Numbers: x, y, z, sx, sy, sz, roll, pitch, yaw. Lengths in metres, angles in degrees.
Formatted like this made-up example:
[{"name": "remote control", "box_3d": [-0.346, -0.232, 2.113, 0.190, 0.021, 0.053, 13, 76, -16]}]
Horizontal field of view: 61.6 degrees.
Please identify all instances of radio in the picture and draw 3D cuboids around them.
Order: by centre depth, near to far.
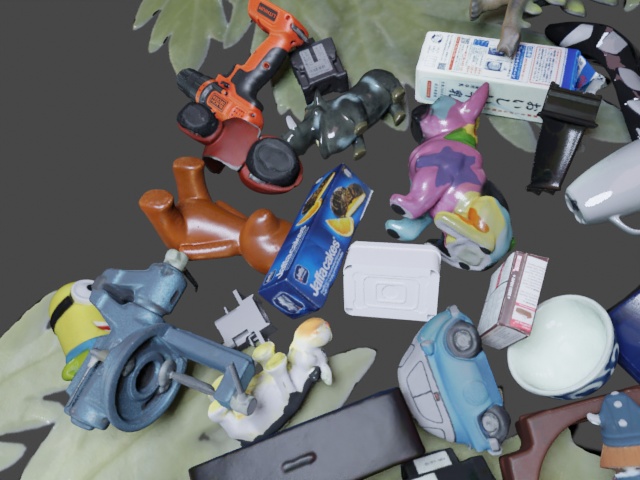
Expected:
[{"name": "radio", "box_3d": [-0.008, 0.234, 0.573, 0.230, 0.131, 0.073, -21, 68, 1]}]

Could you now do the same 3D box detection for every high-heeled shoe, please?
[{"name": "high-heeled shoe", "box_3d": [0.390, -0.199, 0.728, 0.249, 0.086, 0.145, 38, 109, 37]}]

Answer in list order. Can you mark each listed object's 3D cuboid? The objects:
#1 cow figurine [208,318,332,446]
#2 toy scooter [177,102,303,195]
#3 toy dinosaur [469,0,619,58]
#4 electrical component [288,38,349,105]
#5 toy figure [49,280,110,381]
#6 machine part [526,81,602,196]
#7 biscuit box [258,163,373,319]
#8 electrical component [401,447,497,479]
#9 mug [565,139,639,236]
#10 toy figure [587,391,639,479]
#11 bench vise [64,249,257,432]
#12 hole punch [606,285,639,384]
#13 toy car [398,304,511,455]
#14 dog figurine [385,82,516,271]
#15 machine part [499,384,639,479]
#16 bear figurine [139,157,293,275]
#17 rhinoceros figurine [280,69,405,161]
[{"name": "cow figurine", "box_3d": [-0.042, 0.170, 0.633, 0.167, 0.068, 0.098, -36, 111, -6]}, {"name": "toy scooter", "box_3d": [-0.110, -0.114, 0.742, 0.184, 0.135, 0.075, 29, 75, -1]}, {"name": "toy dinosaur", "box_3d": [0.344, -0.415, 0.774, 0.199, 0.105, 0.471, 19, 62, 16]}, {"name": "electrical component", "box_3d": [-0.007, -0.271, 0.818, 0.075, 0.047, 0.119, -17, 69, 2]}, {"name": "toy figure", "box_3d": [-0.293, 0.133, 0.688, 0.089, 0.082, 0.180, -24, 69, -3]}, {"name": "machine part", "box_3d": [0.302, -0.122, 0.679, 0.084, 0.039, 0.138, 15, 103, -5]}, {"name": "biscuit box", "box_3d": [-0.001, -0.002, 0.657, 0.059, 0.063, 0.203, 41, 50, -21]}, {"name": "electrical component", "box_3d": [0.132, 0.282, 0.548, 0.115, 0.058, 0.134, -12, 37, -6]}, {"name": "mug", "box_3d": [0.367, -0.053, 0.658, 0.107, 0.080, 0.109, -26, 71, 11]}, {"name": "toy figure", "box_3d": [0.285, 0.217, 0.481, 0.064, 0.057, 0.154, -2, 64, 2]}, {"name": "bench vise", "box_3d": [-0.164, 0.122, 0.599, 0.241, 0.128, 0.223, 14, 54, 25]}, {"name": "hole punch", "box_3d": [0.381, 0.101, 0.587, 0.116, 0.092, 0.142, -39, 71, -3]}, {"name": "toy car", "box_3d": [0.140, 0.160, 0.596, 0.103, 0.109, 0.161, -17, 72, 8]}, {"name": "dog figurine", "box_3d": [0.184, -0.090, 0.685, 0.192, 0.108, 0.219, 26, 72, 19]}, {"name": "machine part", "box_3d": [0.299, 0.261, 0.537, 0.201, 0.087, 0.201, -16, 69, 3]}, {"name": "bear figurine", "box_3d": [-0.110, -0.019, 0.693, 0.196, 0.131, 0.120, 10, 44, 19]}, {"name": "rhinoceros figurine", "box_3d": [0.033, -0.176, 0.759, 0.190, 0.073, 0.112, -35, 69, -6]}]
